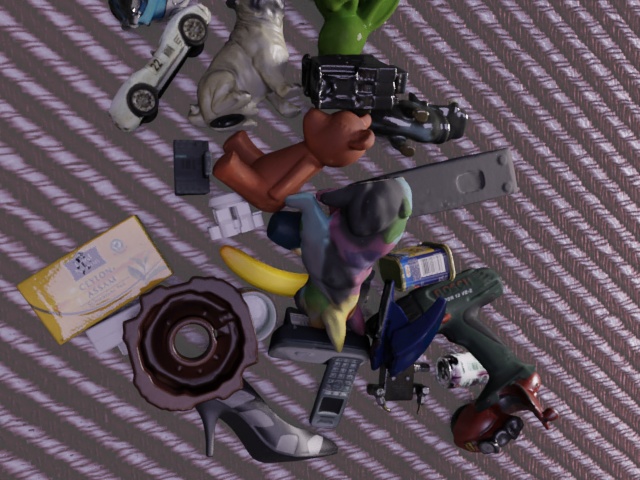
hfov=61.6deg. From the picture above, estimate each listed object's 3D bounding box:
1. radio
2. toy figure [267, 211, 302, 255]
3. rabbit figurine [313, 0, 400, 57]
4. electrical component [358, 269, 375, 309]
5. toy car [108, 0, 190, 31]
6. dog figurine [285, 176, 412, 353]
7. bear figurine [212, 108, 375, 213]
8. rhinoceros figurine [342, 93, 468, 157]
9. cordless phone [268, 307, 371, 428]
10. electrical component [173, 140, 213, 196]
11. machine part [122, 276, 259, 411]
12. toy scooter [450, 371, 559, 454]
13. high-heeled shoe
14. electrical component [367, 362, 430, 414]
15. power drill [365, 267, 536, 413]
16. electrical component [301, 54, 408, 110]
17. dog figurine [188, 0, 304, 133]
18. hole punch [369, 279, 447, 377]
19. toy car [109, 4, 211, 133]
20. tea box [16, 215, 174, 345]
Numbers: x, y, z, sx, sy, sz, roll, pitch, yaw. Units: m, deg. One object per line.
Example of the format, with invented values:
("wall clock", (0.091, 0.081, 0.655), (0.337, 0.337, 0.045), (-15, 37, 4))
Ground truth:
("radio", (0.170, -0.079, 0.810), (0.230, 0.131, 0.073), (-15, 96, -15))
("toy figure", (-0.001, -0.004, 0.805), (0.154, 0.058, 0.064), (16, 95, -21))
("rabbit figurine", (0.028, -0.340, 0.782), (0.159, 0.121, 0.170), (-21, 117, -20))
("electrical component", (0.047, 0.081, 0.841), (0.063, 0.021, 0.094), (26, 86, -16))
("toy car", (-0.213, -0.352, 0.704), (0.103, 0.109, 0.161), (3, 101, -33))
("dog figurine", (0.043, 0.035, 0.712), (0.108, 0.192, 0.219), (-24, 105, -58))
("bear figurine", (-0.030, -0.125, 0.729), (0.196, 0.120, 0.131), (-36, 115, 24))
("rhinoceros figurine", (0.127, -0.177, 0.810), (0.190, 0.112, 0.073), (4, 118, -2))
("cordless phone", (-0.013, 0.202, 0.809), (0.147, 0.089, 0.184), (9, 111, -13))
("electrical component", (-0.172, -0.095, 0.719), (0.048, 0.119, 0.074), (-2, 96, -15))
("machine part", (-0.169, 0.133, 0.710), (0.179, 0.056, 0.179), (1, 87, -13))
("toy scooter", (0.305, 0.285, 0.868), (0.184, 0.135, 0.075), (-37, 104, -10))
("high-heeled shoe", (-0.080, 0.253, 0.807), (0.248, 0.086, 0.145), (17, 58, -33))
("electrical component", (0.129, 0.233, 0.861), (0.102, 0.045, 0.078), (10, 92, -16))
("power drill", (0.212, 0.159, 0.835), (0.232, 0.086, 0.207), (-29, 65, -12))
("electrical component", (0.048, -0.217, 0.733), (0.134, 0.115, 0.058), (-4, 120, -13))
("dog figurine", (-0.117, -0.260, 0.747), (0.172, 0.121, 0.190), (-16, 83, -17))
("hole punch", (0.120, 0.131, 0.752), (0.092, 0.142, 0.116), (15, 65, 10))
("toy car", (-0.212, -0.232, 0.722), (0.056, 0.073, 0.201), (34, 84, -16))
("tea box", (-0.294, 0.049, 0.719), (0.170, 0.068, 0.098), (-35, 102, -10))
